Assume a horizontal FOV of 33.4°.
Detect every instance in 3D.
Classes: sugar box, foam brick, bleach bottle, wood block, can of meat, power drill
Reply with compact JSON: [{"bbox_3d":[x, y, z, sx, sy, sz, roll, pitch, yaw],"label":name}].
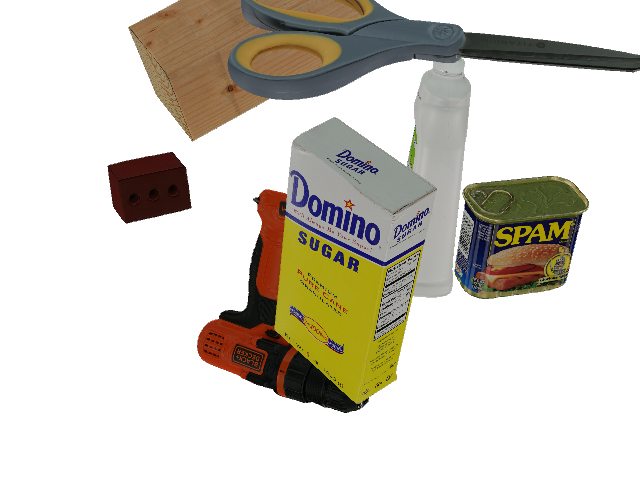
[{"bbox_3d":[0.017,0.017,0.704,0.048,0.176,0.093,-31,53,-31],"label":"sugar box"},{"bbox_3d":[-0.189,-0.059,1.176,0.078,0.053,0.051,-15,30,-18],"label":"foam brick"},{"bbox_3d":[0.117,-0.072,1.103,0.068,0.251,0.102,4,29,-4],"label":"bleach bottle"},{"bbox_3d":[-0.062,-0.196,1.016,0.206,0.090,0.091,-30,-38,-11],"label":"wood block"},{"bbox_3d":[0.167,-0.002,0.904,0.102,0.084,0.057,-6,36,-14],"label":"can of meat"},{"bbox_3d":[-0.018,0.055,1.011,0.185,0.187,0.057,16,0,25],"label":"power drill"}]

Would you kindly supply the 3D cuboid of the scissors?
[{"bbox_3d":[0.043,-0.085,0.505,0.202,0.096,0.016,20,-38,20],"label":"scissors"}]
